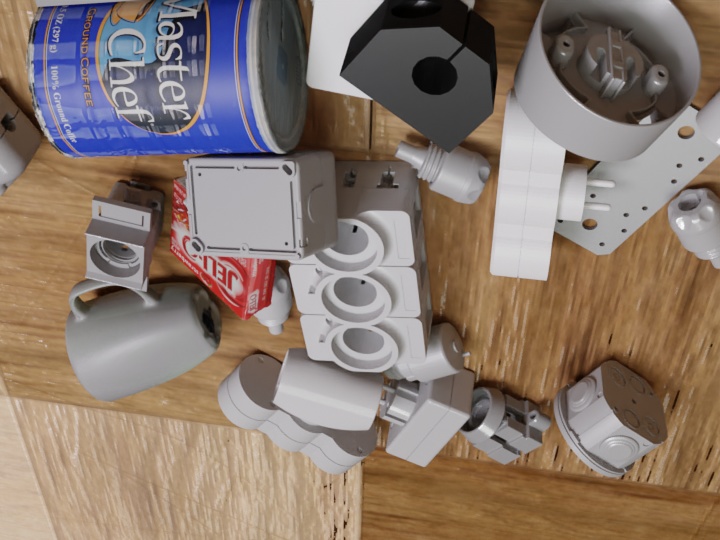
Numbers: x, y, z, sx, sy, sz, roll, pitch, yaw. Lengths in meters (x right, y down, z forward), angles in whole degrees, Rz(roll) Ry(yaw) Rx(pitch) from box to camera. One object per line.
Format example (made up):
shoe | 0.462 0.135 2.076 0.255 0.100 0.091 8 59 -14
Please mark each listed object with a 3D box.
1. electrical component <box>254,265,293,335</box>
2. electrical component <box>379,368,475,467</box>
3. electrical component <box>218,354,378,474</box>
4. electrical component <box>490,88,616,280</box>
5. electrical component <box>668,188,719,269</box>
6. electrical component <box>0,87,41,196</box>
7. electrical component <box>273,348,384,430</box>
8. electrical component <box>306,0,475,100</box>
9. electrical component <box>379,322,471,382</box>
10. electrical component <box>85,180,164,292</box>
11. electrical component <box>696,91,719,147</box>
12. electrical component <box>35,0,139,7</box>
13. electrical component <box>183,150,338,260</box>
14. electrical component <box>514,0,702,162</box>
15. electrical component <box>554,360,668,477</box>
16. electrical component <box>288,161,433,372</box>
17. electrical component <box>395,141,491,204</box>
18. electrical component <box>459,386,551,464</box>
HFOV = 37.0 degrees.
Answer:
electrical component | -0.069 0.026 0.830 0.035 0.035 0.061 3 137 10
electrical component | 0.040 0.110 0.878 0.076 0.047 0.083 23 134 -10
electrical component | -0.042 0.113 0.897 0.138 0.052 0.074 31 132 -18
electrical component | 0.127 -0.051 0.695 0.074 0.052 0.138 6 131 8
electrical component | 0.230 -0.024 0.715 0.035 0.035 0.061 -19 129 28
electrical component | -0.276 -0.083 0.755 0.095 0.053 0.059 -17 128 26
electrical component | -0.023 0.082 0.843 0.077 0.079 0.043 17 124 -5
electrical component | 0.019 -0.148 0.630 0.100 0.048 0.099 11 135 1
electrical component | 0.045 0.068 0.841 0.078 0.040 0.040 -19 127 28
electrical component | -0.169 -0.026 0.780 0.042 0.063 0.081 14 135 -1
electrical component | 0.234 -0.105 0.632 0.044 0.044 0.065 19 130 -6
electrical component | -0.115 -0.205 0.595 0.150 0.061 0.089 0 133 13
electrical component | -0.066 -0.043 0.680 0.096 0.061 0.061 3 103 25
electrical component | 0.139 -0.113 0.608 0.099 0.099 0.064 19 141 -6
electrical component | 0.193 0.114 0.827 0.080 0.080 0.051 32 127 -18
electrical component | 0.000 0.000 0.770 0.089 0.061 0.150 1 134 11
electrical component | 0.053 -0.069 0.711 0.061 0.035 0.035 22 134 -6
electrical component | 0.113 0.125 0.880 0.055 0.048 0.066 30 133 -26
